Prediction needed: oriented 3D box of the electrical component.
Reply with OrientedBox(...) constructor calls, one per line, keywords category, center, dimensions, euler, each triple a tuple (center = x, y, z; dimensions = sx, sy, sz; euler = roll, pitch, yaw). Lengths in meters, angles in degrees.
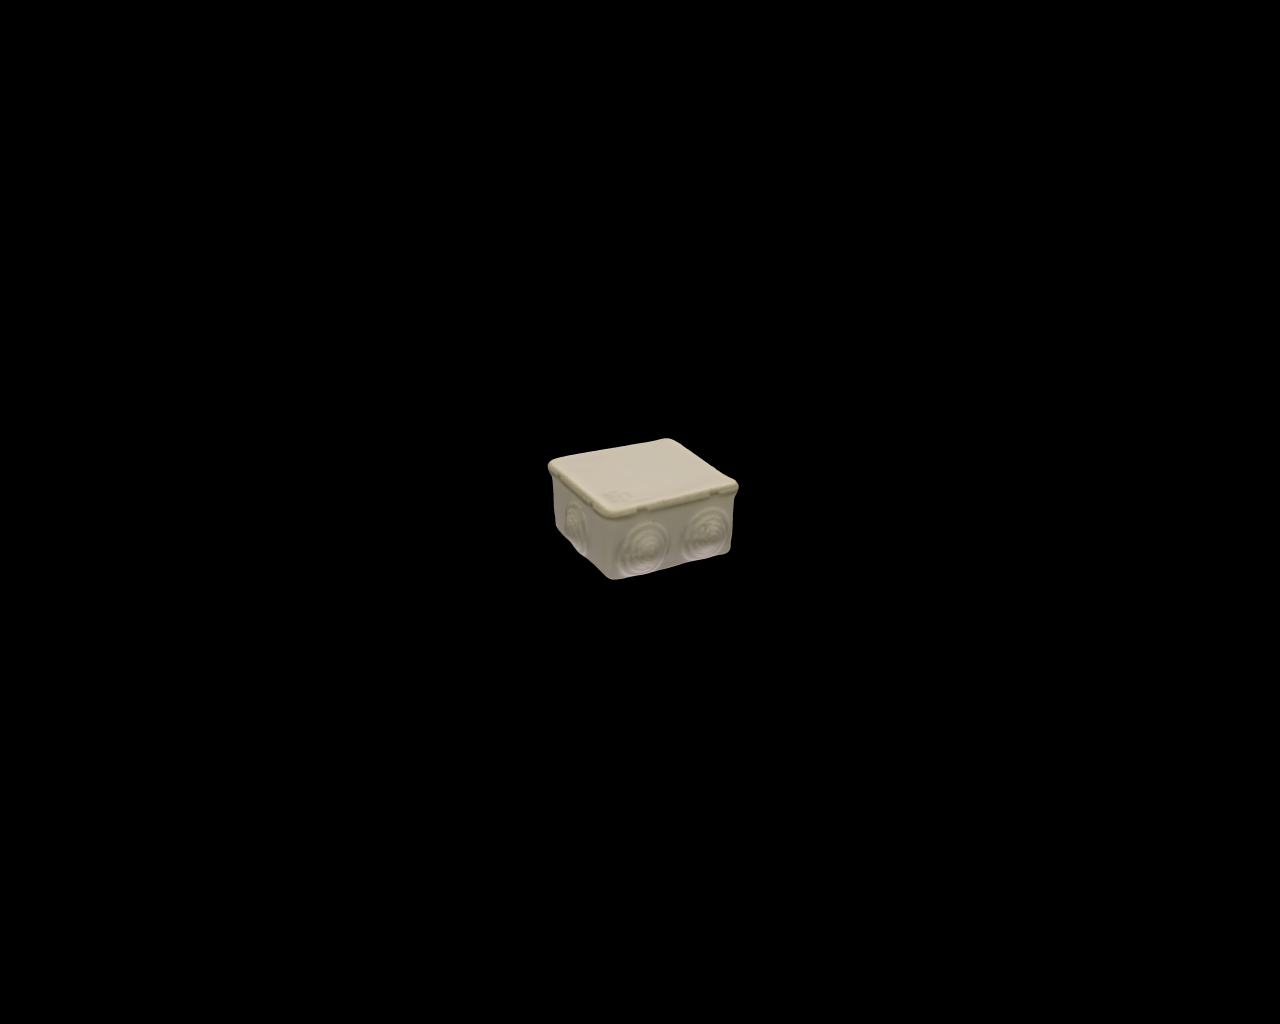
OrientedBox(category="electrical component", center=(0.001, -0.003, 0.650), dimensions=(0.100, 0.048, 0.100), euler=(-12, 28, -25))
